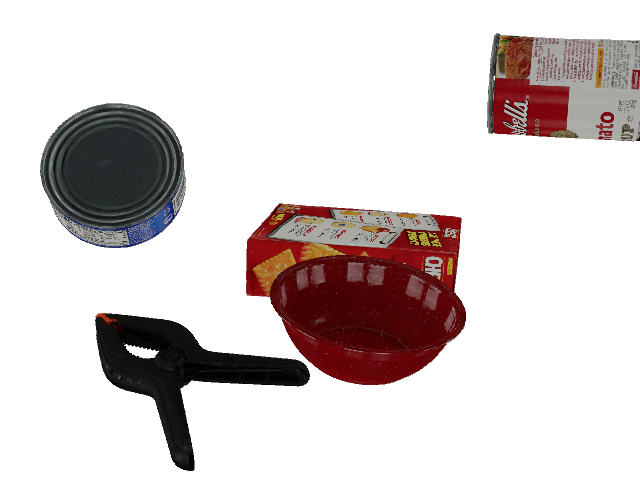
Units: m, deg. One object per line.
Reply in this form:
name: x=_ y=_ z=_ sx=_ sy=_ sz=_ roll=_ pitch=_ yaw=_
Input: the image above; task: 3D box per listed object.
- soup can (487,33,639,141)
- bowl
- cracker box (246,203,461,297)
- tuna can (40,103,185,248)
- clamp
soup can: x=0.166 y=-0.103 z=0.716 sx=0.102 sy=0.068 sz=0.068 roll=5 pitch=1 yaw=13
bowl: x=0.037 y=0.072 z=0.882 sx=0.162 sy=0.055 sz=0.162 roll=5 pitch=26 yaw=-3
cracker box: x=0.041 y=0.017 z=1.148 sx=0.214 sy=0.072 sz=0.164 roll=5 pitch=15 yaw=8
tuna can: x=-0.126 y=-0.039 z=0.655 sx=0.086 sy=0.086 sz=0.034 roll=0 pitch=-25 yaw=-3
clamp: x=-0.126 y=0.117 z=0.989 sx=0.164 sy=0.036 sz=0.210 roll=-25 pitch=42 yaw=-38
